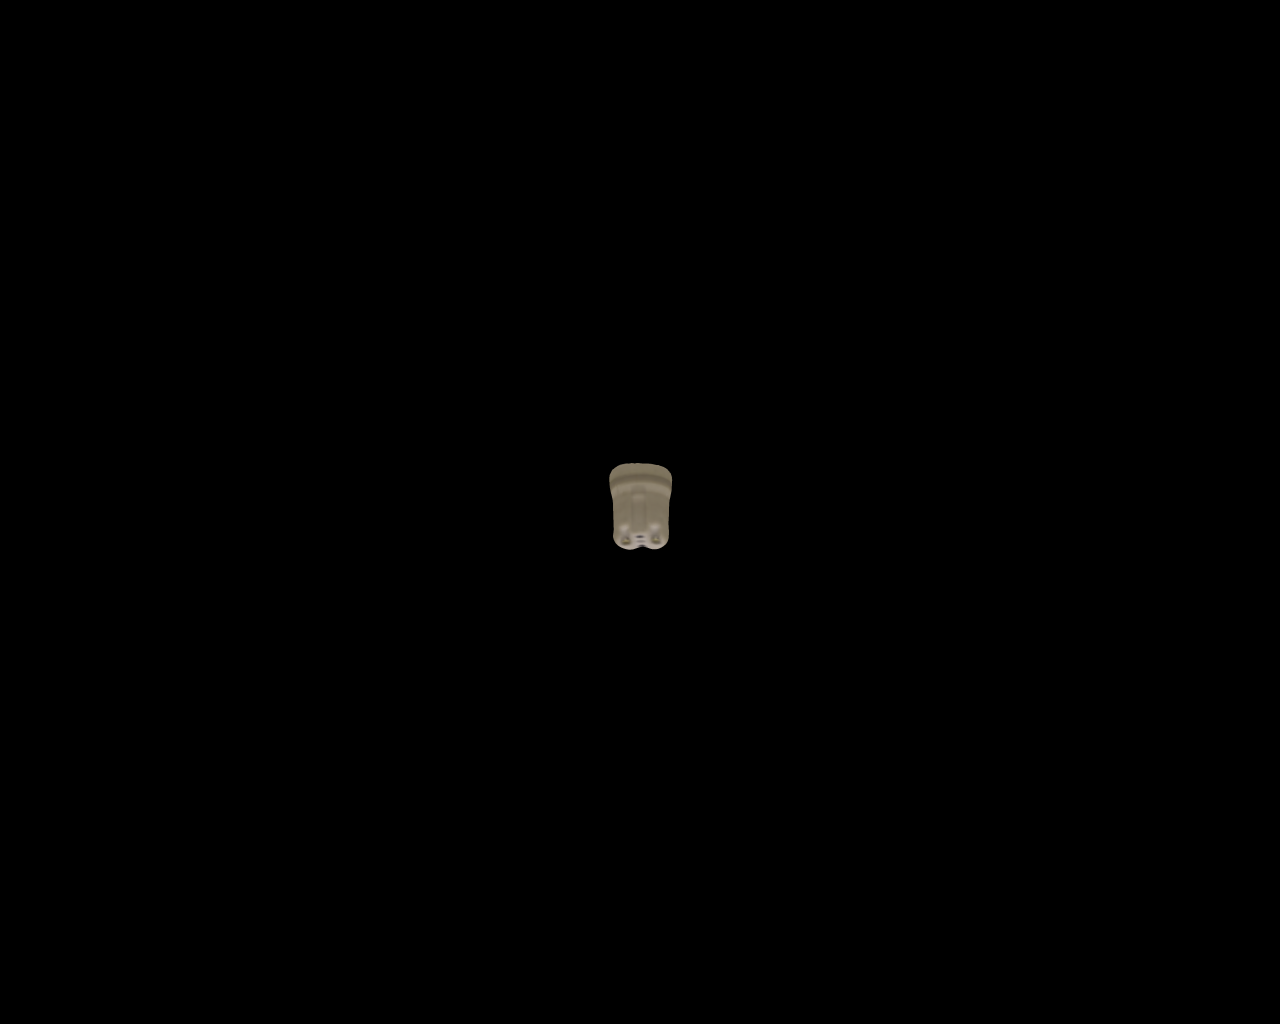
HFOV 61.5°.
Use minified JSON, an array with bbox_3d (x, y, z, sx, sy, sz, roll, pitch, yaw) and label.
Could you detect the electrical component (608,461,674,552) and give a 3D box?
[{"bbox_3d":[0.001,-0.003,0.650,0.040,0.046,0.040,0,-19,0],"label":"electrical component"}]
